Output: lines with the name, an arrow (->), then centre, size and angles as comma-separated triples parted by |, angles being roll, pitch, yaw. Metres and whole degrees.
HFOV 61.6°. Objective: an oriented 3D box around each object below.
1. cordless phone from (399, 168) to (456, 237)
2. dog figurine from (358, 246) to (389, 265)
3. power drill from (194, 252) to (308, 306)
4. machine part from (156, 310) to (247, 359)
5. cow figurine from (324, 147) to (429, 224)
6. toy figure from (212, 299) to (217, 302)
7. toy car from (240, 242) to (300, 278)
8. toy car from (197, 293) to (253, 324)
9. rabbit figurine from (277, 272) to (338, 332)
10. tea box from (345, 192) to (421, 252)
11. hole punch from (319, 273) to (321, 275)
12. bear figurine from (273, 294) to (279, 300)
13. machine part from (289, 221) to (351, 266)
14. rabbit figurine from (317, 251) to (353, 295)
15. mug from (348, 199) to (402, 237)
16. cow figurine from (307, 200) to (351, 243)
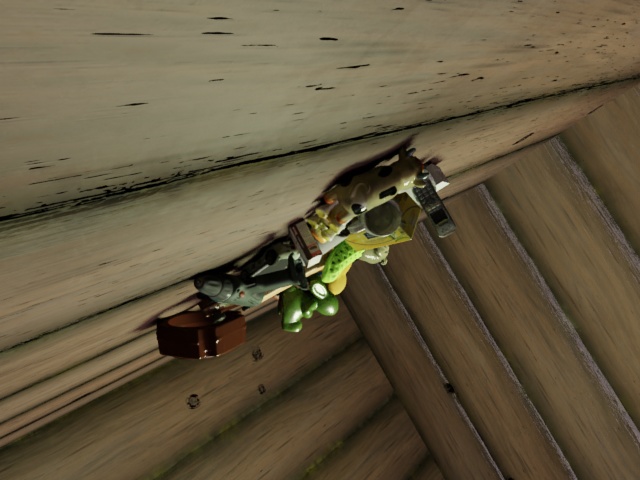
cordless phone -> 0.232, -0.073, 1.305 | 0.147, 0.184, 0.089 | -31, 178, 5
dog figurine -> 0.125, 0.037, 1.753 | 0.190, 0.172, 0.121 | -33, 166, -40
power drill -> -0.140, 0.094, 1.188 | 0.207, 0.086, 0.232 | -21, 160, 9
machine part -> -0.314, 0.247, 1.425 | 0.202, 0.087, 0.201 | -2, -174, 26
cow figurine -> 0.118, -0.109, 1.017 | 0.195, 0.085, 0.127 | -25, 178, -32
toy figure -> -0.224, 0.127, 1.327 | 0.058, 0.064, 0.154 | -37, 160, 11
toy car -> -0.124, 0.062, 1.304 | 0.073, 0.056, 0.202 | 8, 149, -39
toy car -> -0.240, 0.155, 1.401 | 0.053, 0.089, 0.202 | -32, 171, 24
rabbit figurine -> -0.030, 0.168, 1.542 | 0.170, 0.158, 0.121 | 0, -158, -14
tea box -> 0.142, -0.040, 1.258 | 0.170, 0.068, 0.098 | -13, -137, 45
hole punch -> -0.019, 0.072, 1.736 | 0.116, 0.092, 0.142 | -37, 168, 23
bear figurine -> -0.144, 0.131, 1.614 | 0.196, 0.120, 0.132 | 0, -155, -22
machine part -> -0.003, -0.004, 1.280 | 0.079, 0.079, 0.243 | -23, 171, -43
rabbit figurine -> 0.030, 0.073, 1.581 | 0.122, 0.173, 0.162 | -18, 172, -41
mug -> 0.110, -0.044, 1.145 | 0.109, 0.080, 0.107 | -34, -172, -5
cow figurine -> 0.029, -0.050, 1.130 | 0.098, 0.068, 0.167 | -43, 179, -18
